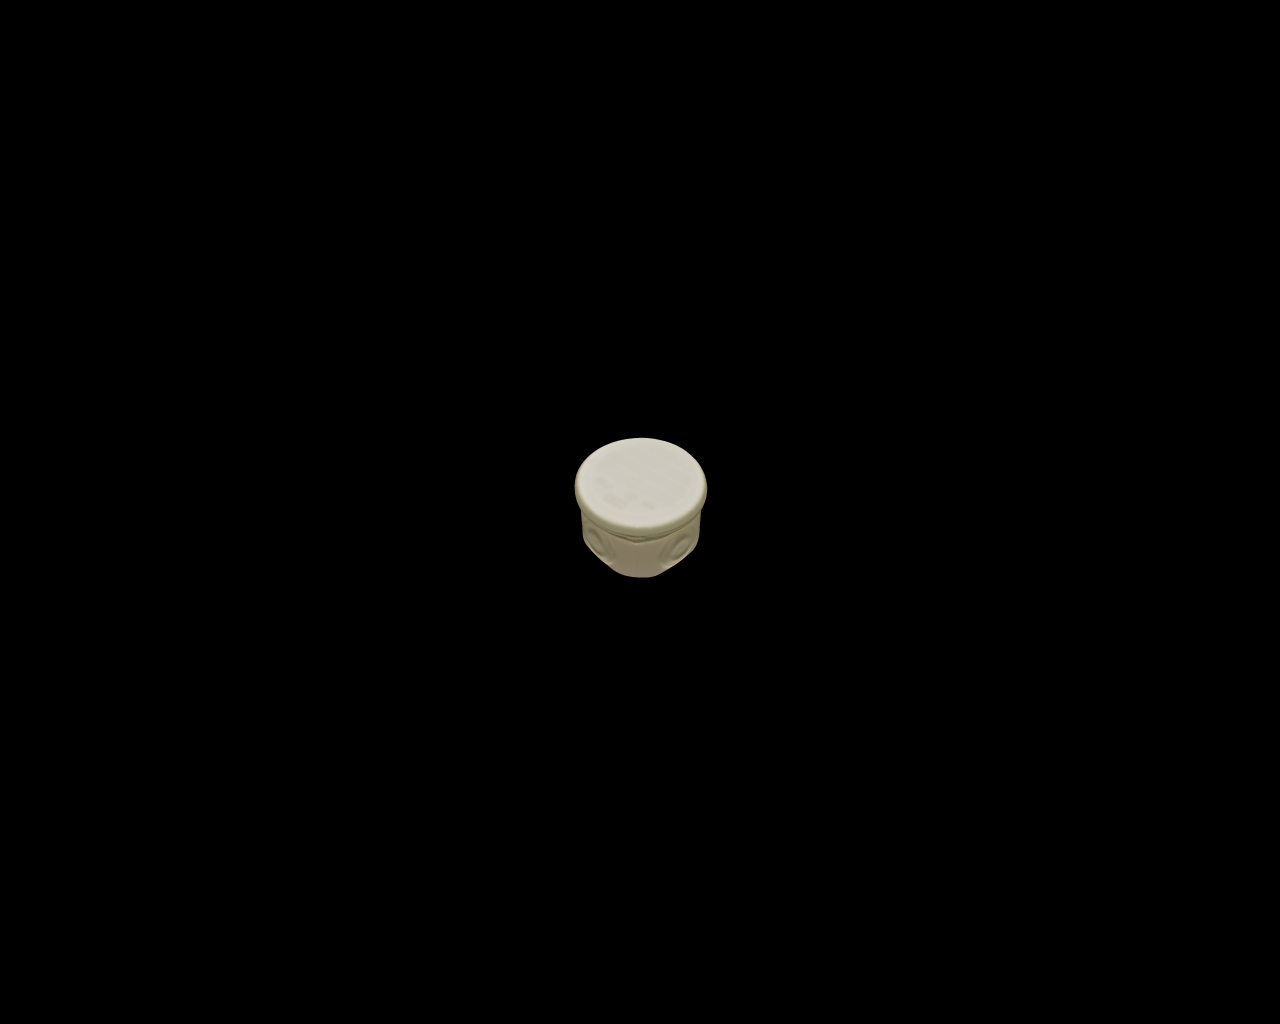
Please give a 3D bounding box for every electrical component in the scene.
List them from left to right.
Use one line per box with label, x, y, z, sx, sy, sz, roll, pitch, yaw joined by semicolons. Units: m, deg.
electrical component;0.001;-0.003;0.650;0.080;0.080;0.050;0;-43;0
